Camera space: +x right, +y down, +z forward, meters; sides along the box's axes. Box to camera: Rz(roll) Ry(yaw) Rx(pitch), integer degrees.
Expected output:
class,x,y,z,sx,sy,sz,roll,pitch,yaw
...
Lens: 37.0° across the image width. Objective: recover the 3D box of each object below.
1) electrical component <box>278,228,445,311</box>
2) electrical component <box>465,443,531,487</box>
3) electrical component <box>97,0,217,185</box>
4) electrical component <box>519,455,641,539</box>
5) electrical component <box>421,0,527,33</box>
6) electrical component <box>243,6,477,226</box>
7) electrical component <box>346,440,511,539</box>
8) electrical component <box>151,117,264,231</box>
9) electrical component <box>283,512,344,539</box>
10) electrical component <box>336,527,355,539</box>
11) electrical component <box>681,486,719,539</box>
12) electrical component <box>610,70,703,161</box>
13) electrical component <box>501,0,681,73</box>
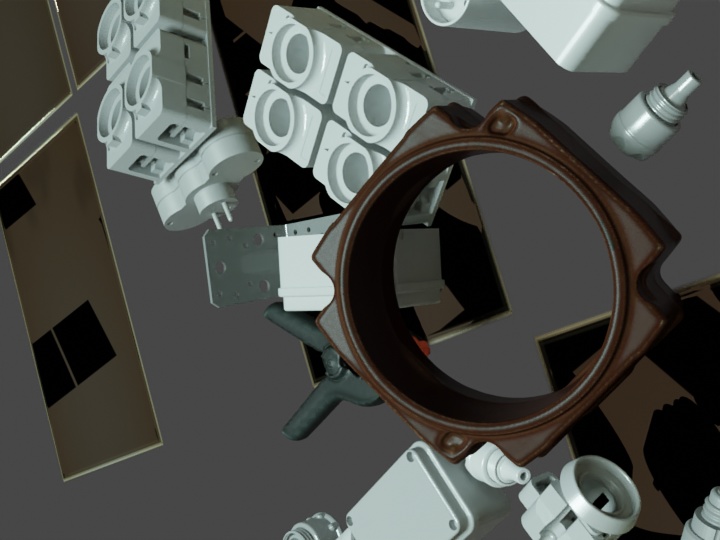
class,x,y,z,sx,sy,sz,roll,pitch,yaw
electrical component,0.000,0.000,0.823,0.113,0.078,0.057,-3,91,37
electrical component,0.101,0.139,0.768,0.061,0.035,0.035,-166,73,-67
electrical component,-0.187,-0.188,0.973,0.105,0.060,0.186,-34,53,43
electrical component,0.150,0.161,0.715,0.078,0.058,0.057,52,132,27
electrical component,0.073,-0.197,0.728,0.079,0.077,0.044,57,131,25
electrical component,-0.010,-0.123,0.838,0.186,0.060,0.105,39,122,36
electrical component,0.049,0.186,0.823,0.078,0.057,0.113,57,131,24
electrical component,-0.135,-0.071,0.981,0.138,0.052,0.073,-40,67,42
electrical component,-0.047,0.238,0.927,0.048,0.062,0.048,8,102,45
electrical component,0.005,0.233,0.879,0.047,0.055,0.055,-49,62,43
electrical component,0.218,0.161,0.655,0.040,0.040,0.078,26,113,41
electrical component,0.184,-0.097,0.659,0.061,0.035,0.035,-48,62,37
electrical component,0.133,-0.181,0.668,0.113,0.078,0.057,55,132,25
